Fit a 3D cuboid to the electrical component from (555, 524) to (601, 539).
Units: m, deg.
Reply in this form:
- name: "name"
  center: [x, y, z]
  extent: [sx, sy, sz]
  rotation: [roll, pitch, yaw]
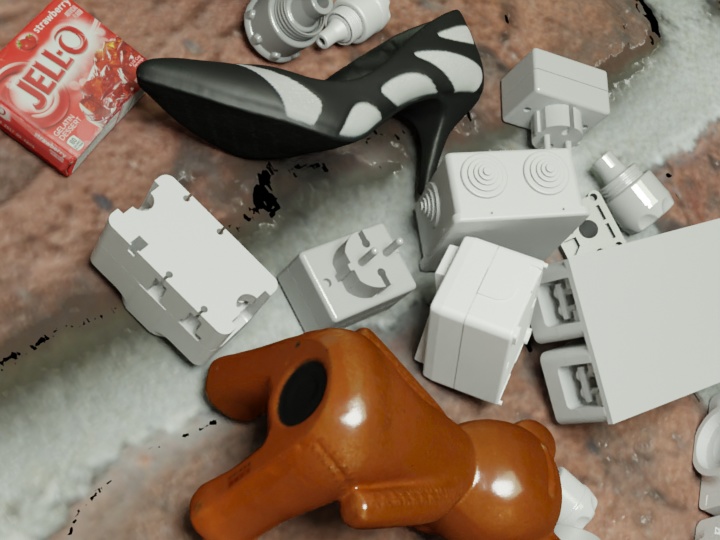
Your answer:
- name: "electrical component"
  center: [0.102, 0.188, 0.634]
  extent: [0.079, 0.043, 0.077]
  rotation: [24, 59, -17]

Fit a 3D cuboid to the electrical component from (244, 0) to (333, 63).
- name: "electrical component"
  center: [-0.043, -0.166, 0.707]
  extent: [0.048, 0.062, 0.048]
  rotation: [8, 77, -38]

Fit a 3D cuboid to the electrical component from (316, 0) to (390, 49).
- name: "electrical component"
  center: [-0.008, -0.173, 0.748]
  extent: [0.035, 0.035, 0.061]
  rotation: [48, 57, -1]

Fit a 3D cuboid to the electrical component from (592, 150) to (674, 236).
- name: "electrical component"
  center: [0.199, -0.060, 0.801]
  extent: [0.043, 0.043, 0.062]
  rotation: [-37, 86, -35]

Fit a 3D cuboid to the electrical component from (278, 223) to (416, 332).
- name: "electrical component"
  center: [0.000, 0.000, 0.646]
  extent: [0.066, 0.077, 0.047]
  rotation: [-22, 79, -34]

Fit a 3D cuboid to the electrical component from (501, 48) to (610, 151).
- name: "electrical component"
  center: [0.145, -0.112, 0.793]
  extent: [0.066, 0.047, 0.076]
  rotation: [13, 63, -22]

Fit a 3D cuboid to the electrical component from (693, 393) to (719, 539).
- name: "electrical component"
  center: [0.272, 0.158, 0.700]
  extent: [0.060, 0.105, 0.186]
  rotation: [27, 58, -15]

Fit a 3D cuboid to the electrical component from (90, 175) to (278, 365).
- name: "electrical component"
  center: [-0.100, 0.002, 0.603]
  extent: [0.089, 0.055, 0.050]
  rotation: [45, 54, 0]

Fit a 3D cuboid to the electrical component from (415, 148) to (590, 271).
- name: "electrical component"
  center: [0.087, -0.039, 0.692]
  extent: [0.100, 0.099, 0.048]
  rotation: [-4, 71, -13]

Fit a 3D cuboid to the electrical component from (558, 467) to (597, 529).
- name: "electrical component"
  center: [0.116, 0.136, 0.671]
  extent: [0.061, 0.035, 0.035]
  rotation: [42, 55, -1]

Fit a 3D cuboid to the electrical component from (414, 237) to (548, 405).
- name: "electrical component"
  center: [0.072, 0.034, 0.668]
  extent: [0.061, 0.096, 0.061]
  rotation: [20, 55, 14]

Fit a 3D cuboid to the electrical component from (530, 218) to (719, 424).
- name: "electrical component"
  center: [0.204, 0.030, 0.737]
  extent: [0.186, 0.060, 0.105]
  rotation: [-13, 87, -32]
